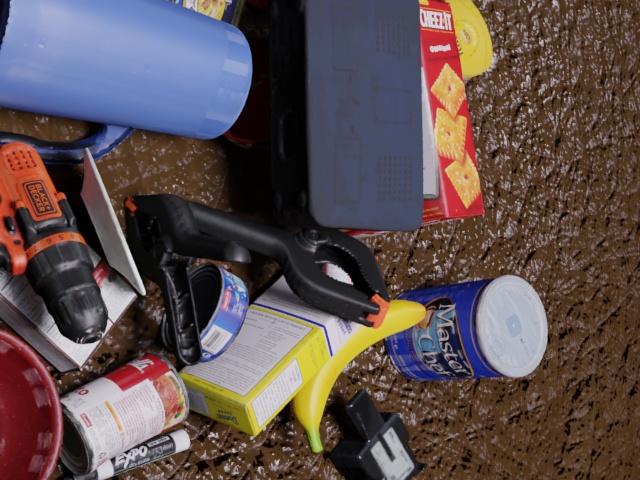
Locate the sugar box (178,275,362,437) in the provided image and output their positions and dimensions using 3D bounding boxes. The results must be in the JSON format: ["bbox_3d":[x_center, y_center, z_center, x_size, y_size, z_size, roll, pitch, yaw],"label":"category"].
[{"bbox_3d":[-0.042,0.099,0.988,0.176,0.093,0.048,-40,131,-37],"label":"sugar box"}]

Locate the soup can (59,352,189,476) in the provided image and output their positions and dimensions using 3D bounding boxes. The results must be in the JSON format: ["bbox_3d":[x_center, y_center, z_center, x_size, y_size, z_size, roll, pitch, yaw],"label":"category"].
[{"bbox_3d":[-0.170,0.145,0.894,0.102,0.069,0.068,-26,99,-38],"label":"soup can"}]

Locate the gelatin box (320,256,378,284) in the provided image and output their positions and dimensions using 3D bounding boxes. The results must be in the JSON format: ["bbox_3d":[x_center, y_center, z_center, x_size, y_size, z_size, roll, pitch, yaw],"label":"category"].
[{"bbox_3d":[0.024,0.058,1.092,0.073,0.030,0.089,6,82,-38],"label":"gelatin box"}]

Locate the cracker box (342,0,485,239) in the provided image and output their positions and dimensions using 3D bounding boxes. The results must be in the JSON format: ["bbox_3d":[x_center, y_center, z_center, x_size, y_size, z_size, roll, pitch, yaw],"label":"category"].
[{"bbox_3d":[0.067,-0.116,1.071,0.071,0.164,0.214,-5,85,-47],"label":"cracker box"}]

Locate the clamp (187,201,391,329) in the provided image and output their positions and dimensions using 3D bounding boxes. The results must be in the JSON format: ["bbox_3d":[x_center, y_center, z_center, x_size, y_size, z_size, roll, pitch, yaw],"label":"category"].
[{"bbox_3d":[-0.007,0.001,1.008,0.210,0.036,0.164,38,44,21],"label":"clamp"}]

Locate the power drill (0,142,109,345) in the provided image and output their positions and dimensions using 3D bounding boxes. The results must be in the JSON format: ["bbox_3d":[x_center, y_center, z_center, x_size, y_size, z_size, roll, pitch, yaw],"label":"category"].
[{"bbox_3d":[-0.267,0.016,0.797,0.187,0.057,0.184,-13,60,-34],"label":"power drill"}]

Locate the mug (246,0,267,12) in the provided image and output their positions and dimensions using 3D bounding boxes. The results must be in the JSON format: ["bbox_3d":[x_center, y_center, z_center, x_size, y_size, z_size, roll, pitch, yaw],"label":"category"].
[{"bbox_3d":[-0.054,-0.288,1.062,0.117,0.093,0.081,29,66,1],"label":"mug"}]

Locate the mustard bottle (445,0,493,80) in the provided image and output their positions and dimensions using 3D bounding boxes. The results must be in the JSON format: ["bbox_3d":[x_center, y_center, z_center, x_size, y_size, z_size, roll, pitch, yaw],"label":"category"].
[{"bbox_3d":[0.113,-0.204,1.195,0.191,0.058,0.096,-32,105,-38],"label":"mustard bottle"}]

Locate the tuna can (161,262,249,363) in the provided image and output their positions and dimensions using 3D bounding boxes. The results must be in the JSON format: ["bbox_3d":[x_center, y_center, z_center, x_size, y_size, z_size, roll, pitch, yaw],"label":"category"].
[{"bbox_3d":[-0.102,0.065,0.952,0.033,0.086,0.086,31,64,-33],"label":"tuna can"}]

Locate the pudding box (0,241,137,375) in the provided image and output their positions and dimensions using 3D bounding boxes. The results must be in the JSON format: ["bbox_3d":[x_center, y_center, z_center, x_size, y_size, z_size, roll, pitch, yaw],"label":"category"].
[{"bbox_3d":[-0.220,0.043,0.891,0.113,0.039,0.090,47,55,-20],"label":"pudding box"}]

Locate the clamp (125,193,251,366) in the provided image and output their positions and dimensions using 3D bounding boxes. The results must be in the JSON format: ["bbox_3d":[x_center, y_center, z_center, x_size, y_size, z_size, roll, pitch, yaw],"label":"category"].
[{"bbox_3d":[-0.117,0.008,0.910,0.039,0.120,0.171,10,38,-46],"label":"clamp"}]

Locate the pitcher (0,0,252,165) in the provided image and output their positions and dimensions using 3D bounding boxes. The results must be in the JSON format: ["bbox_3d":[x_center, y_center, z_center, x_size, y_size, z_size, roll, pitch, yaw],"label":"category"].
[{"bbox_3d":[-0.185,-0.148,0.903,0.242,0.149,0.145,10,62,-39],"label":"pitcher"}]

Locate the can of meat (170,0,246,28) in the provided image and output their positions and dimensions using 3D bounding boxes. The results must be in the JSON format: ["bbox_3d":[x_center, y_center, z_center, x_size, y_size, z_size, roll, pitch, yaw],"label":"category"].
[{"bbox_3d":[-0.116,-0.242,0.994,0.083,0.057,0.102,1,119,-37],"label":"can of meat"}]

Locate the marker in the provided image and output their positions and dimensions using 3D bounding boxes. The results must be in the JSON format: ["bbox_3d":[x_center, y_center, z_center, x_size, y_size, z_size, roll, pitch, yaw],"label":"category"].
[{"bbox_3d":[-0.167,0.190,0.920,0.120,0.020,0.020,-14,91,-40],"label":"marker"}]

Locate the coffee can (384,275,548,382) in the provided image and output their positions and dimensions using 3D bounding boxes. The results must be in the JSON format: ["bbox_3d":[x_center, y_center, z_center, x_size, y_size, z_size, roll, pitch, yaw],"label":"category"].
[{"bbox_3d":[0.151,0.095,1.118,0.102,0.141,0.103,8,77,-38],"label":"coffee can"}]

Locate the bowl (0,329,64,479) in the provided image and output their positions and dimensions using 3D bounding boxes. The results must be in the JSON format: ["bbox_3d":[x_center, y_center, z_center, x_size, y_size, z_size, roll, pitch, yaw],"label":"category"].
[{"bbox_3d":[-0.281,0.144,0.811,0.161,0.055,0.162,8,77,-38],"label":"bowl"}]

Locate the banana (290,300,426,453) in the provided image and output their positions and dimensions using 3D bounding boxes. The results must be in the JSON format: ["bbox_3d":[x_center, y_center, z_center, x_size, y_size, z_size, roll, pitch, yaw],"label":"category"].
[{"bbox_3d":[0.028,0.114,1.047,0.197,0.037,0.069,-48,110,-27],"label":"banana"}]
